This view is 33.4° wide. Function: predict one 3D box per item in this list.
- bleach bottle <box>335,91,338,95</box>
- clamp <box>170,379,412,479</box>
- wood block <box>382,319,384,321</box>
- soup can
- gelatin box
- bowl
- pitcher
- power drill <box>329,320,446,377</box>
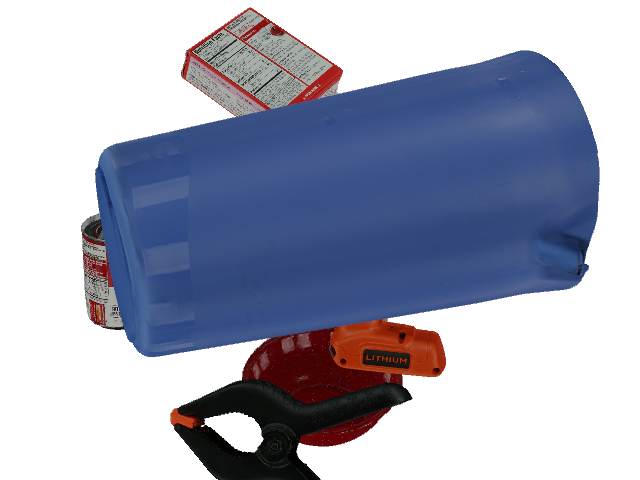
[{"bbox_3d":[-0.004,-0.064,1.202,0.067,0.251,0.103,-8,23,-40],"label":"bleach bottle"},{"bbox_3d":[-0.024,0.154,0.754,0.172,0.120,0.039,3,-9,16],"label":"clamp"},{"bbox_3d":[0.044,0.063,1.359,0.091,0.090,0.206,4,21,7],"label":"wood block"},{"bbox_3d":[-0.204,0.030,1.076,0.068,0.102,0.068,2,26,-1],"label":"soup can"},{"bbox_3d":[-0.041,-0.117,0.751,0.089,0.030,0.073,36,52,11],"label":"gelatin box"},{"bbox_3d":[0.002,0.157,1.084,0.162,0.055,0.162,-1,35,1],"label":"bowl"},{"bbox_3d":[0.008,-0.022,0.566,0.242,0.145,0.149,-11,-7,-14],"label":"pitcher"},{"bbox_3d":[0.080,0.024,0.947,0.184,0.188,0.057,5,17,9],"label":"power drill"}]
